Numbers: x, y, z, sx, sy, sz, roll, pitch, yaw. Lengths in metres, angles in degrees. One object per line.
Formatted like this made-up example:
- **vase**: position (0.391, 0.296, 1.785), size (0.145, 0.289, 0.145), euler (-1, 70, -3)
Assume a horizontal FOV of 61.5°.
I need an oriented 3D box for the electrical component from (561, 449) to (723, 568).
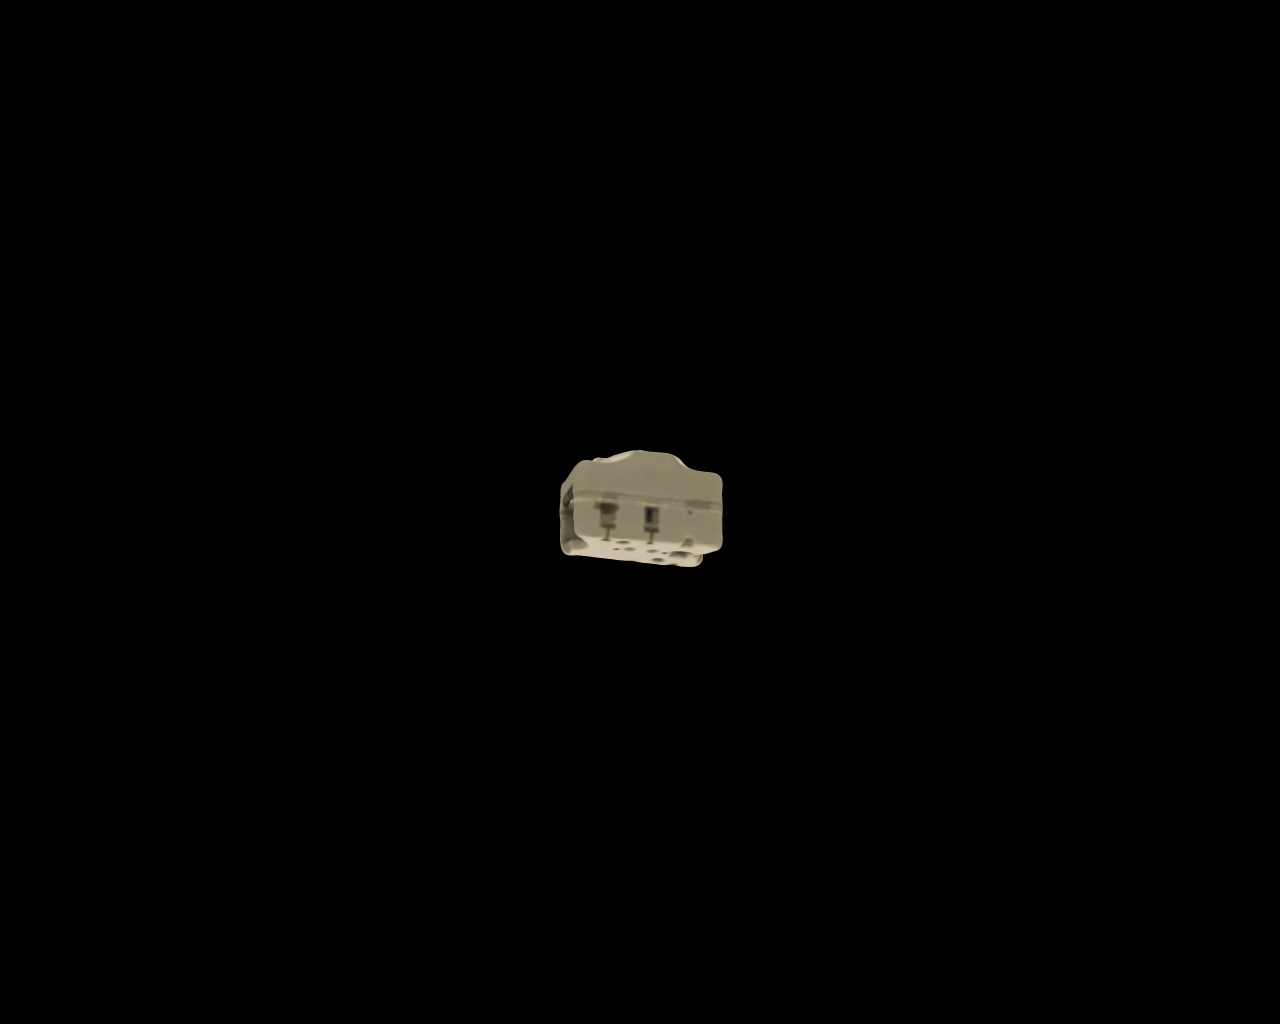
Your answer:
- **electrical component**: position (0.001, -0.003, 0.650), size (0.089, 0.056, 0.050), euler (6, -19, -16)
